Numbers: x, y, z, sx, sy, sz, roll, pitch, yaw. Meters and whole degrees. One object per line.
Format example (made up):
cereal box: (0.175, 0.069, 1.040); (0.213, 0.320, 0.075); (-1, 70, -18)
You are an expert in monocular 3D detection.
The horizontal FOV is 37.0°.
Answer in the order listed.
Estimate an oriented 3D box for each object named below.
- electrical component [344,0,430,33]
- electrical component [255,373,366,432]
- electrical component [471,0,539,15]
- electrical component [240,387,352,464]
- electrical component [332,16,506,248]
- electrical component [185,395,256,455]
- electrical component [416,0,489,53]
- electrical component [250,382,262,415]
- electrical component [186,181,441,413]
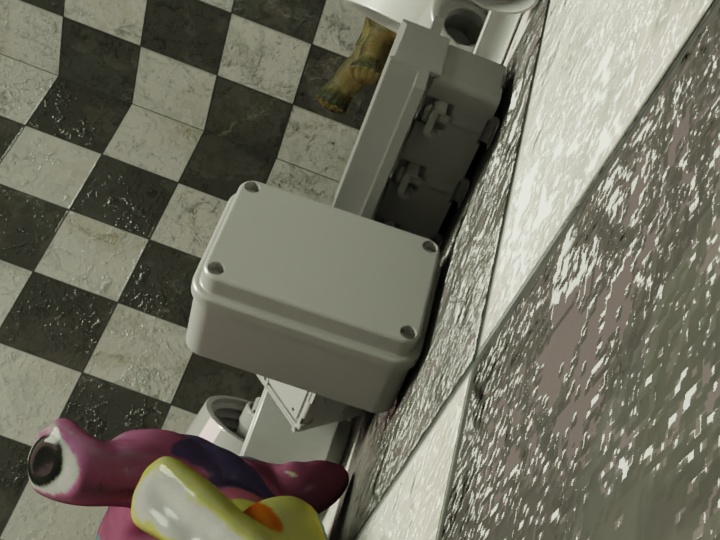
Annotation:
electrical component: (0.049, -0.215, 0.847); (0.060, 0.108, 0.108); (-63, 4, 8)
electrical component: (-0.029, 0.037, 0.638); (0.096, 0.061, 0.061); (50, 133, 34)
electrical component: (0.085, -0.182, 0.573); (0.043, 0.043, 0.081); (120, 170, -70)
electrical component: (-0.040, 0.107, 0.692); (0.108, 0.060, 0.108); (-159, 90, -87)
electrical component: (0.029, -0.062, 0.578); (0.078, 0.063, 0.121); (-73, 5, -50)
electrical component: (-0.082, 0.137, 0.831); (0.060, 0.108, 0.108); (-63, 4, 9)
electrical component: (0.060, -0.142, 0.652); (0.047, 0.055, 0.055); (128, 162, -67)
electrical component: (-0.037, 0.075, 0.805); (0.121, 0.063, 0.078); (-76, 8, -61)
electrical component: (-0.022, 0.012, 0.535); (0.057, 0.113, 0.078); (110, 178, -47)
